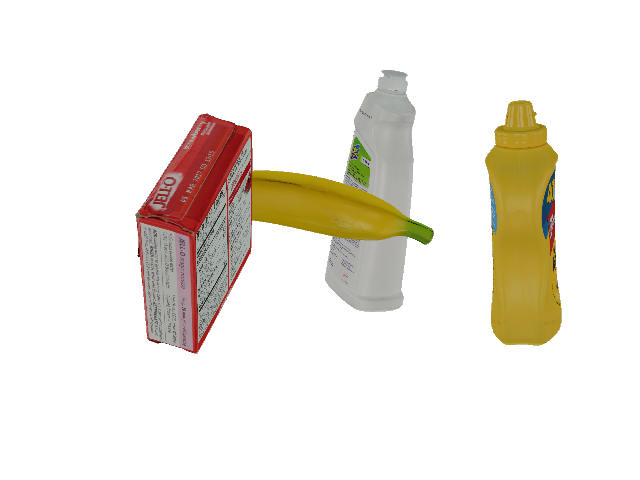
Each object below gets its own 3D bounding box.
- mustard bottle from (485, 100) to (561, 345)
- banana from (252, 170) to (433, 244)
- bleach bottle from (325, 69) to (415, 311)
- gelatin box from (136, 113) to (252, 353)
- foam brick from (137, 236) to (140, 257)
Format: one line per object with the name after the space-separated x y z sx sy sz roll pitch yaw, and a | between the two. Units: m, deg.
0.165 -0.018 0.870 0.058 0.191 0.096 0 17 17 | mustard bottle
-0.018 -0.023 0.768 0.198 0.037 0.069 13 -20 38 | banana
0.063 -0.056 1.156 0.068 0.251 0.103 -2 22 -27 | bleach bottle
-0.058 -0.003 0.504 0.030 0.089 0.073 15 48 10 | gelatin box
-0.141 -0.011 1.084 0.078 0.051 0.053 9 31 3 | foam brick
